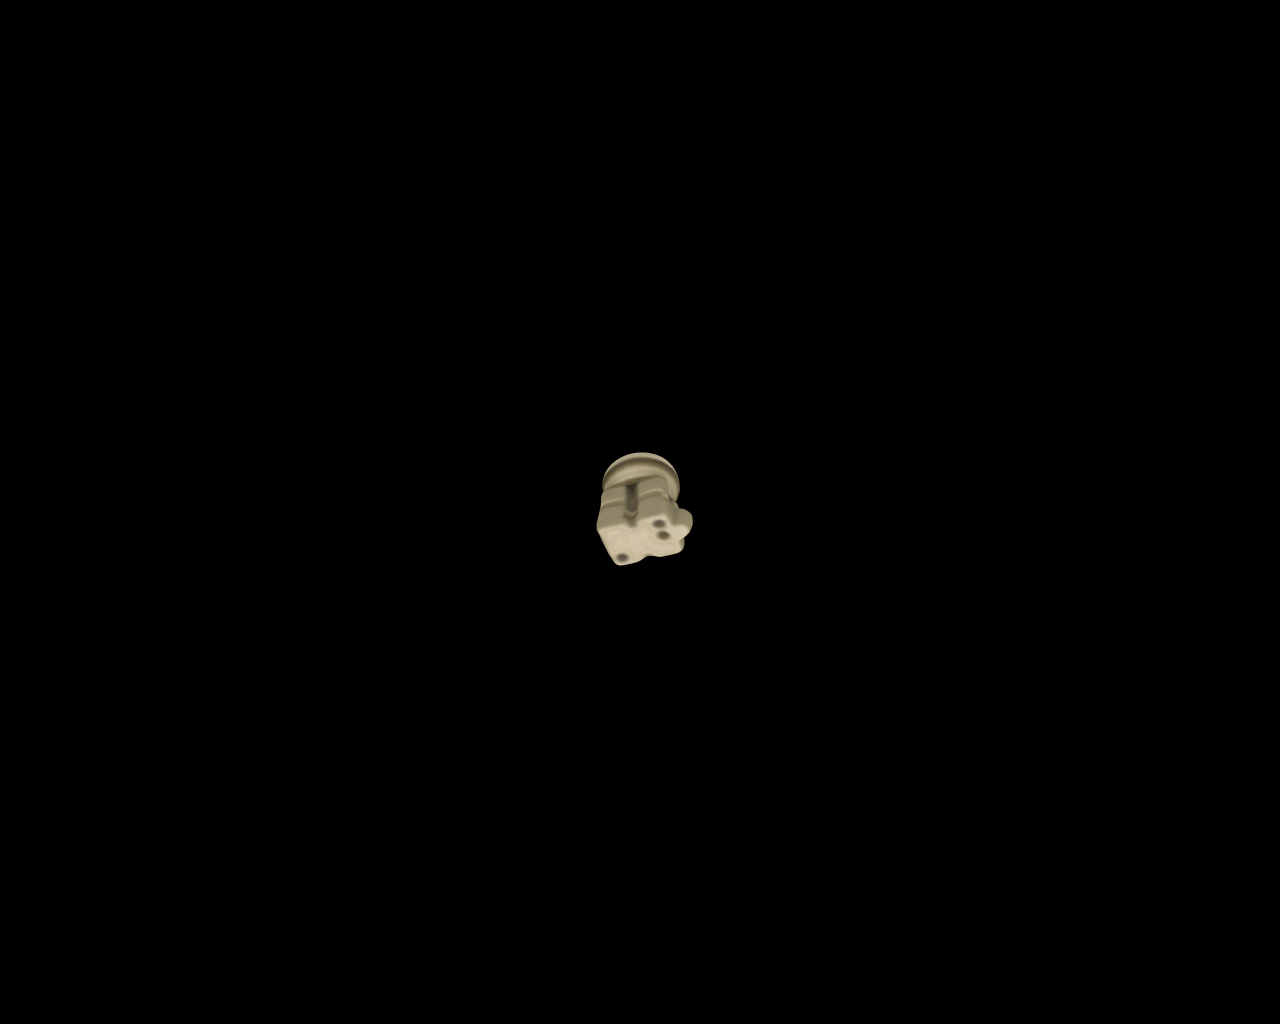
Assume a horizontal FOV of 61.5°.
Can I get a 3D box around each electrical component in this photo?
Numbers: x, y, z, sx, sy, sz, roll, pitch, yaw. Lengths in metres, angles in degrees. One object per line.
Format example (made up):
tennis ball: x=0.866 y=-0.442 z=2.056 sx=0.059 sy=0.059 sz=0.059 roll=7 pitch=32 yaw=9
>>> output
electrical component: x=0.001 y=-0.003 z=0.650 sx=0.066 sy=0.055 sz=0.048 roll=-13 pitch=-47 yaw=12
